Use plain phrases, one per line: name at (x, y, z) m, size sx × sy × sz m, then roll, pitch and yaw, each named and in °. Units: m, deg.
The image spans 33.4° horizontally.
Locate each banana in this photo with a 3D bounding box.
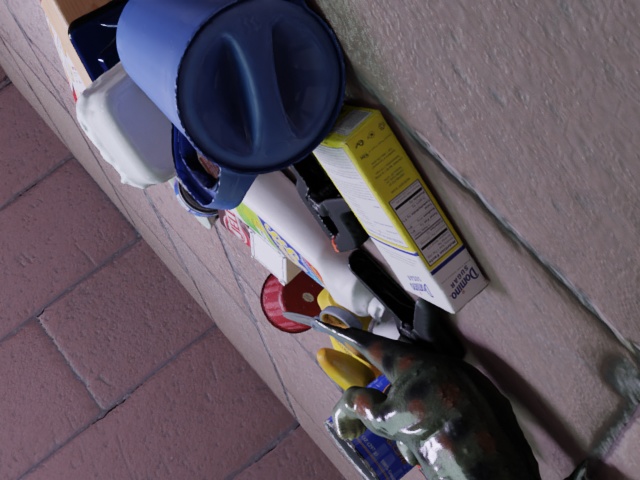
banana at (0.034, 0.160, 1.241) m, size 0.070 × 0.037 × 0.198 m, roll 21°, pitch 169°, yaw 9°

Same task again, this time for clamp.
clamp at (0.102, 0.082, 1.047) m, size 0.171 × 0.039 × 0.120 m, roll 50°, pitch 170°, yaw -31°
clamp at (0.013, -0.041, 1.018) m, size 0.165 × 0.036 × 0.210 m, roll 42°, pitch 167°, yaw 34°

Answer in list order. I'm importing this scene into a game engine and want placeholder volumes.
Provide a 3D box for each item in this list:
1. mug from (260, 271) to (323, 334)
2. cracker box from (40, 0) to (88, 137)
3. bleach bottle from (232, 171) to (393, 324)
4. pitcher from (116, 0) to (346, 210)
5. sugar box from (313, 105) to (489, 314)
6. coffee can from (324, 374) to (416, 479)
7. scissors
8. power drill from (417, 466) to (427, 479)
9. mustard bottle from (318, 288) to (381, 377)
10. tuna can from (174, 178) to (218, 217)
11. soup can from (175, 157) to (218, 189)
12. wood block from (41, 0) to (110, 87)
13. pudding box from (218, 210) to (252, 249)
mug at (-0.024, 0.062, 1.382) m, size 0.082 × 0.093 × 0.117 m, roll 159°, pitch 109°, yaw -73°
cracker box at (-0.293, -0.241, 1.376) m, size 0.164 × 0.072 × 0.214 m, roll -168°, pitch 59°, yaw -71°
bleach bottle at (-0.008, 0.001, 1.169) m, size 0.251 × 0.068 × 0.102 m, roll 41°, pitch 165°, yaw 33°
pitcher at (-0.090, -0.137, 0.875) m, size 0.145 × 0.149 × 0.243 m, roll 57°, pitch 171°, yaw -29°
sugar box at (0.060, -0.027, 0.863) m, size 0.176 × 0.048 × 0.093 m, roll 53°, pitch 169°, yaw -23°
coffee can at (0.090, 0.196, 1.179) m, size 0.103 × 0.140 × 0.103 m, roll 49°, pitch 168°, yaw 14°
scissors at (0.016, 0.110, 1.230) m, size 0.096 × 0.016 × 0.202 m, roll 45°, pitch 163°, yaw -7°
power drill at (0.129, 0.289, 1.391) m, size 0.188 × 0.057 × 0.184 m, roll 51°, pitch -167°, yaw 20°
mustard bottle at (0.041, 0.100, 1.283) m, size 0.096 × 0.058 × 0.191 m, roll 44°, pitch 166°, yaw 29°
tuna can at (-0.151, -0.074, 1.428) m, size 0.086 × 0.086 × 0.034 m, roll 53°, pitch 167°, yaw -5°
soup can at (-0.115, -0.103, 1.156) m, size 0.068 × 0.102 × 0.068 m, roll 49°, pitch 168°, yaw 13°
wood block at (-0.231, -0.208, 1.235) m, size 0.206 × 0.090 × 0.090 m, roll 62°, pitch 164°, yaw -4°
pudding box at (-0.094, -0.040, 1.364) m, size 0.090 × 0.039 × 0.113 m, roll 36°, pitch 151°, yaw 29°
